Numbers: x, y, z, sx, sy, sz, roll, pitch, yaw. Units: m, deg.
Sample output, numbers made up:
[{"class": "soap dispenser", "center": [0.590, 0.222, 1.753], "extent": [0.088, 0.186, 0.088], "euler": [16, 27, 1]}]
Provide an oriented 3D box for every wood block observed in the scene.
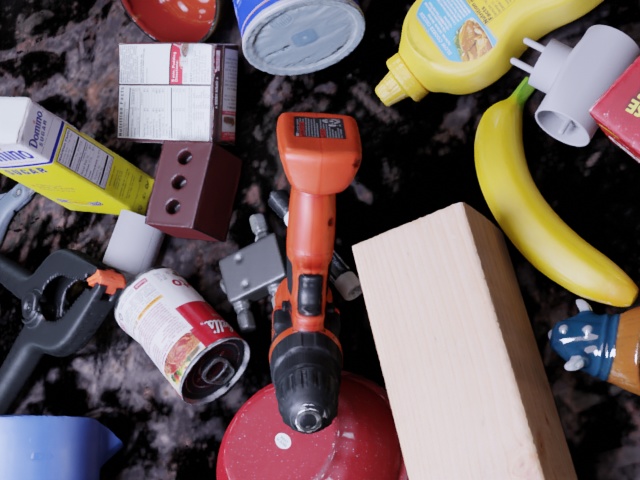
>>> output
[{"class": "wood block", "center": [0.101, 0.092, 0.735], "extent": [0.091, 0.090, 0.206], "euler": [-23, 66, 22]}]

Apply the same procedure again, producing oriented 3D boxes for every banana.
[{"class": "banana", "center": [0.157, -0.029, 0.770], "extent": [0.070, 0.037, 0.198], "euler": [-29, 63, 19]}]

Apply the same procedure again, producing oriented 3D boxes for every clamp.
[{"class": "clamp", "center": [-0.248, 0.055, 0.949], "extent": [0.210, 0.036, 0.164], "euler": [-31, 60, 36]}]

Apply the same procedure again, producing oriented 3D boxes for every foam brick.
[{"class": "foam brick", "center": [-0.107, -0.042, 0.913], "extent": [0.053, 0.051, 0.078], "euler": [5, 77, 30]}]

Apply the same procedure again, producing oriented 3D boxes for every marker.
[{"class": "marker", "center": [-0.006, 0.001, 0.863], "extent": [0.020, 0.020, 0.121], "euler": [-45, 59, 10]}]

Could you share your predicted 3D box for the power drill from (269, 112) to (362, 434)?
[{"class": "power drill", "center": [-0.007, 0.017, 0.736], "extent": [0.057, 0.184, 0.188], "euler": [3, 114, -5]}]

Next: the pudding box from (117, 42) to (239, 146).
[{"class": "pudding box", "center": [-0.128, -0.130, 0.947], "extent": [0.114, 0.039, 0.090], "euler": [6, 97, 32]}]

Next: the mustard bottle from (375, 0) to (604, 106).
[{"class": "mustard bottle", "center": [0.122, -0.168, 0.820], "extent": [0.192, 0.058, 0.096], "euler": [-37, 59, 14]}]

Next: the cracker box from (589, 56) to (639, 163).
[{"class": "cracker box", "center": [0.312, -0.106, 0.689], "extent": [0.214, 0.072, 0.164], "euler": [-48, 57, 9]}]

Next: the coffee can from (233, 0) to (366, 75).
[{"class": "coffee can", "center": [-0.027, -0.225, 0.894], "extent": [0.103, 0.102, 0.140], "euler": [-24, 64, 21]}]

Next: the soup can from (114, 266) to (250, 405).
[{"class": "soup can", "center": [-0.114, 0.077, 0.871], "extent": [0.102, 0.068, 0.068], "euler": [42, 97, 32]}]

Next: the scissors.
[{"class": "scissors", "center": [-0.306, -0.051, 1.047], "extent": [0.202, 0.016, 0.096], "euler": [-50, 59, 7]}]

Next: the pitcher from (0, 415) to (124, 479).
[{"class": "pitcher", "center": [-0.251, 0.262, 0.851], "extent": [0.149, 0.144, 0.243], "euler": [-9, 74, 23]}]

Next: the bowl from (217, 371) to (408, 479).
[{"class": "bowl", "center": [-0.017, 0.157, 0.776], "extent": [0.162, 0.055, 0.162], "euler": [-15, 52, 20]}]

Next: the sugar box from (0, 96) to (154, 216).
[{"class": "sugar box", "center": [-0.230, -0.069, 0.916], "extent": [0.093, 0.176, 0.048], "euler": [5, 77, 29]}]
